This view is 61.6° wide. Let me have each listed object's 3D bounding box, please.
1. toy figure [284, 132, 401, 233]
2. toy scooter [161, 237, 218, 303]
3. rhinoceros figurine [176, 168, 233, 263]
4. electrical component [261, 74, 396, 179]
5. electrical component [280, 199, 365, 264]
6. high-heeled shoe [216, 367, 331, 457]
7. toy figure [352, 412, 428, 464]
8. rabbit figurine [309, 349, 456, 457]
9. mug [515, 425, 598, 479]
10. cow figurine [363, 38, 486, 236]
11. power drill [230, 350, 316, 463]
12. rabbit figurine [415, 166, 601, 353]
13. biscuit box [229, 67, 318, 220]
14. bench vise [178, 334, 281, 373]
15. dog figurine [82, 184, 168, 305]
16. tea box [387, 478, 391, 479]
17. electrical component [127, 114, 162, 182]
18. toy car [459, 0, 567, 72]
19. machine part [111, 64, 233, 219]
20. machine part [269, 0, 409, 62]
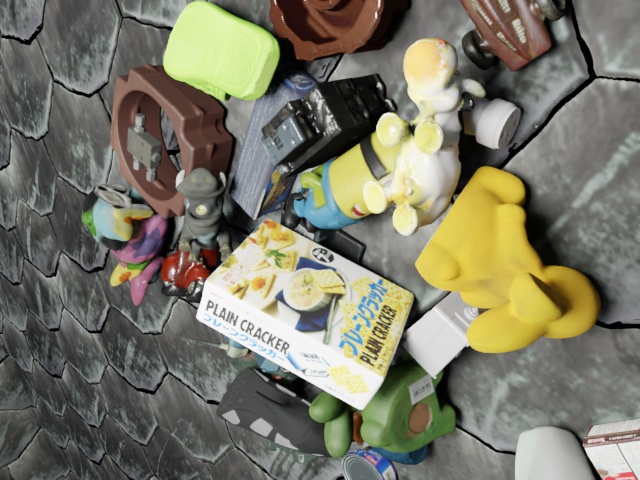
[{"bbox_3d":[0.037,-0.063,0.609,0.180,0.082,0.089,-18,95,37],"label":"toy figure"},{"bbox_3d":[-0.222,0.034,0.920,0.184,0.075,0.135,-2,84,60],"label":"toy scooter"},{"bbox_3d":[-0.159,-0.033,0.768,0.190,0.073,0.112,103,169,-68],"label":"rhinoceros figurine"},{"bbox_3d":[0.002,-0.123,0.592,0.115,0.134,0.058,-34,84,49],"label":"electrical component"},{"bbox_3d":[-0.001,-0.002,0.717,0.119,0.048,0.074,37,131,27],"label":"electrical component"},{"bbox_3d":[-0.067,0.265,0.806,0.145,0.086,0.249,37,157,-10],"label":"high-heeled shoe"},{"bbox_3d":[0.081,0.277,0.766,0.155,0.058,0.064,0,103,49],"label":"toy figure"},{"bbox_3d":[0.066,0.211,0.699,0.170,0.159,0.121,6,124,58],"label":"rabbit figurine"},{"bbox_3d":[0.256,0.255,0.562,0.080,0.109,0.107,126,153,-51],"label":"mug"},{"bbox_3d":[0.103,-0.094,0.485,0.068,0.098,0.167,34,126,35],"label":"cow figurine"},{"bbox_3d":[-0.047,0.243,0.855,0.232,0.086,0.207,-2,112,45],"label":"power drill"},{"bbox_3d":[0.184,0.031,0.500,0.173,0.162,0.121,35,120,4],"label":"rabbit figurine"},{"bbox_3d":[-0.058,-0.122,0.704,0.063,0.059,0.202,45,135,20],"label":"biscuit box"},{"bbox_3d":[-0.089,0.109,0.763,0.223,0.129,0.241,-60,30,15],"label":"bench vise"},{"bbox_3d":[-0.349,0.014,0.970,0.109,0.191,0.219,29,112,23],"label":"dog figurine"},{"bbox_3d":[0.145,0.421,0.739,0.170,0.068,0.098,23,125,17],"label":"tea box"},{"bbox_3d":[-0.257,-0.136,0.790,0.063,0.021,0.094,37,130,25],"label":"electrical component"},{"bbox_3d":[0.134,-0.244,0.469,0.089,0.053,0.202,-28,88,44],"label":"toy car"},{"bbox_3d":[-0.234,-0.152,0.839,0.201,0.087,0.201,42,135,21],"label":"machine part"},{"bbox_3d":[0.014,-0.277,0.564,0.180,0.056,0.179,20,121,37],"label":"machine part"}]
